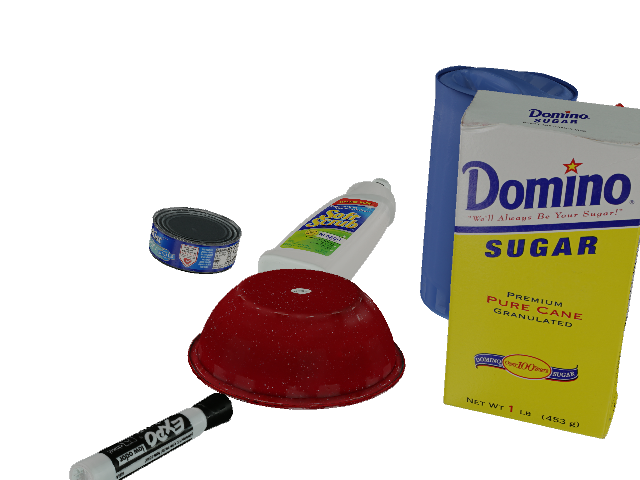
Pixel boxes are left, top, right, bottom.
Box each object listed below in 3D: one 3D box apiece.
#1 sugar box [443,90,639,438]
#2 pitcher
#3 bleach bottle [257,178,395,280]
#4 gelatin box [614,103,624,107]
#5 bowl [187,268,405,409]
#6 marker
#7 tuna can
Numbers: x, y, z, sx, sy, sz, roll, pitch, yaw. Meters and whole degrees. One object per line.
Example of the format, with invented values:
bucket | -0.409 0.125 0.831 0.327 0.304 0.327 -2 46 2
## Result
sugar box | 0.116 0.015 0.554 0.093 0.176 0.048 9 34 18
pitcher | 0.164 -0.039 1.034 0.145 0.243 0.148 25 30 38
bleach bottle | 0.022 -0.011 1.343 0.103 0.068 0.250 12 35 22
gelatin box | 0.228 -0.061 0.819 0.073 0.030 0.089 -24 51 -16
bowl | -0.016 0.062 0.782 0.162 0.055 0.162 3 19 -1
marker | -0.088 0.109 0.588 0.020 0.020 0.120 0 12 33
tuna can | -0.121 0.000 1.022 0.086 0.034 0.086 12 21 -5
